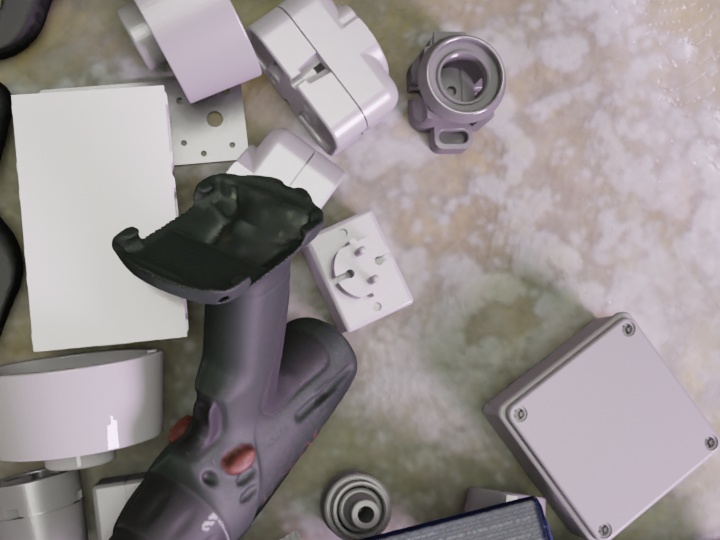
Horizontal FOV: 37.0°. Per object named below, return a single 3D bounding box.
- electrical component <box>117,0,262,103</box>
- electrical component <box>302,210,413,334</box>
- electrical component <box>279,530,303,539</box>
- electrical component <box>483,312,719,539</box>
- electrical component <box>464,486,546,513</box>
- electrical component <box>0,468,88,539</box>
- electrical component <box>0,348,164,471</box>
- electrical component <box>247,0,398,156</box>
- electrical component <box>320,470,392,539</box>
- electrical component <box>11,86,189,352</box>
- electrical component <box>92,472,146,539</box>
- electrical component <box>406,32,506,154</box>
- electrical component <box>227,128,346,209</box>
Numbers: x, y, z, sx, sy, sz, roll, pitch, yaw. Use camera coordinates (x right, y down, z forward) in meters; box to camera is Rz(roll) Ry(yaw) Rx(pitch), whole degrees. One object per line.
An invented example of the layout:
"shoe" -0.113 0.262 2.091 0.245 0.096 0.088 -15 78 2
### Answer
"electrical component" -0.112 -0.154 0.657 0.060 0.108 0.108 -29 89 -4
"electrical component" 0.000 0.000 0.672 0.047 0.077 0.065 -25 89 -10
"electrical component" -0.055 0.194 0.662 0.081 0.043 0.043 -27 89 -10
"electrical component" 0.155 0.101 0.696 0.109 0.056 0.108 -36 90 -10
"electrical component" 0.091 0.164 0.682 0.055 0.055 0.047 10 80 -8
"electrical component" -0.191 0.146 0.641 0.055 0.055 0.047 -11 90 -9
"electrical component" -0.166 0.083 0.626 0.108 0.108 0.060 -6 92 -9
"electrical component" -0.022 -0.130 0.693 0.059 0.054 0.095 -38 91 -10
"electrical component" -0.001 0.147 0.665 0.043 0.062 0.043 1 84 -8
"electrical component" -0.156 -0.029 0.655 0.089 0.062 0.150 -5 88 -9
"electrical component" -0.118 0.156 0.654 0.077 0.047 0.065 -7 86 -9
"electrical component" 0.062 -0.120 0.703 0.058 0.057 0.078 -1 85 -9
"electrical component" -0.061 -0.039 0.678 0.059 0.054 0.095 36 81 -4
